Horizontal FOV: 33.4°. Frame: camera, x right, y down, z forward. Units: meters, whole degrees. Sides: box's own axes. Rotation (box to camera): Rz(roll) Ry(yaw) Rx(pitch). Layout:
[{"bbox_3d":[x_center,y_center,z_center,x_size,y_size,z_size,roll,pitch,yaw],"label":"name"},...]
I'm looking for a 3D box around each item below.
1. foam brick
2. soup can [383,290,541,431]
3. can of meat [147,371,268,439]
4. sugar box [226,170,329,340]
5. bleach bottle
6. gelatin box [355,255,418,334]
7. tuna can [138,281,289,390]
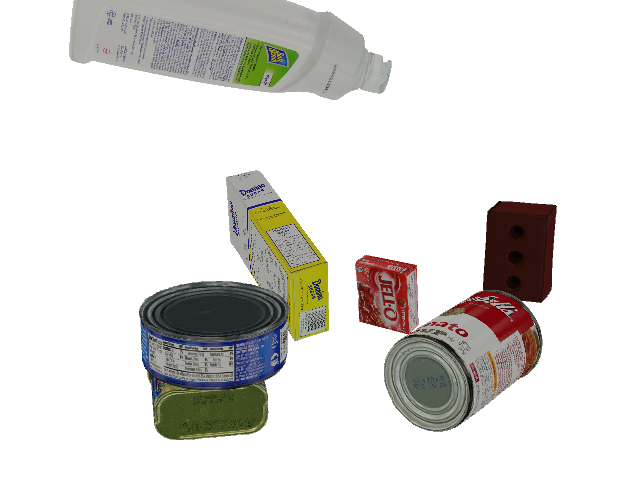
[{"bbox_3d":[0.171,0.009,0.915,0.053,0.078,0.051,5,15,20],"label":"foam brick"},{"bbox_3d":[0.097,0.080,0.722,0.069,0.068,0.102,0,14,38],"label":"soup can"},{"bbox_3d":[-0.098,0.126,0.928,0.102,0.057,0.084,-4,27,-9],"label":"can of meat"},{"bbox_3d":[-0.045,0.012,1.096,0.048,0.093,0.176,-15,41,-17],"label":"sugar box"},{"bbox_3d":[-0.069,-0.159,0.854,0.250,0.068,0.103,14,-29,-9],"label":"bleach bottle"},{"bbox_3d":[0.083,0.067,1.332,0.073,0.089,0.030,12,32,30],"label":"gelatin box"},{"bbox_3d":[-0.061,0.054,0.617,0.086,0.034,0.086,1,19,0],"label":"tuna can"}]
